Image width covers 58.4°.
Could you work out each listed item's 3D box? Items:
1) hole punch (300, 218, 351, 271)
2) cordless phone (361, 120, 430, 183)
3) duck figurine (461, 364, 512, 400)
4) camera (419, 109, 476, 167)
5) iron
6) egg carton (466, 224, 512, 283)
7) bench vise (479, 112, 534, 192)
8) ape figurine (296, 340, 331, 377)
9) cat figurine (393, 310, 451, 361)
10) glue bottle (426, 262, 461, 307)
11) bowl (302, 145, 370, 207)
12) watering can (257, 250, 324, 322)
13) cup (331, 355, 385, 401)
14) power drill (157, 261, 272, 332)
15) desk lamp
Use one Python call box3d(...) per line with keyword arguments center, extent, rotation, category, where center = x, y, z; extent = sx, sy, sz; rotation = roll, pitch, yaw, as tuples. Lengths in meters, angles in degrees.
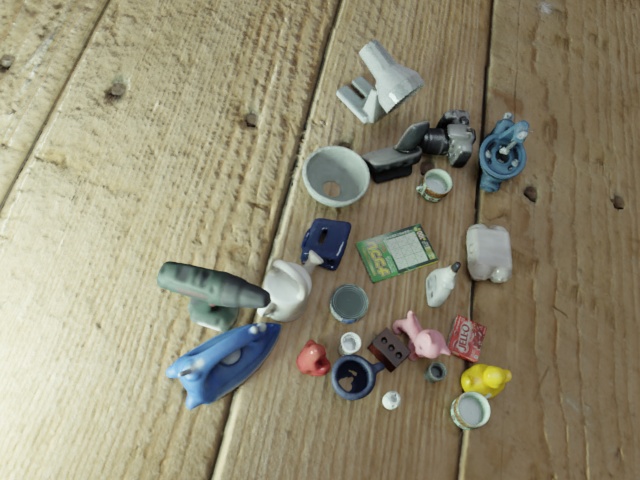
box3d(center=(0.012, 0.005, 1.324), extent=(0.101, 0.091, 0.109), rotation=(20, 63, 1), category="hole punch")
box3d(center=(0.188, -0.231, 1.412), extent=(0.148, 0.185, 0.094), rotation=(-21, 69, -17), category="cordless phone")
box3d(center=(0.364, 0.301, 1.242), extent=(0.104, 0.086, 0.077), rotation=(-3, 65, -10), category="duck figurine")
box3d(center=(0.329, -0.276, 1.503), extent=(0.137, 0.101, 0.143), rotation=(2, 64, -8), category="camera")
box3d(center=(-0.180, 0.224, 1.160), extent=(0.259, 0.141, 0.118), rotation=(-32, 73, -21), category="iron")
box3d(center=(0.407, 0.031, 1.387), extent=(0.107, 0.069, 0.150), rotation=(6, 64, -6), category="egg carton")
box3d(center=(0.463, -0.254, 1.448), extent=(0.121, 0.219, 0.207), rotation=(1, 64, -8), category="bench vise")
box3d(center=(-0.011, 0.245, 1.205), extent=(0.076, 0.092, 0.078), rotation=(-8, 66, -12), category="ape figurine")
box3d(center=(0.223, 0.210, 1.245), extent=(0.067, 0.118, 0.127), rotation=(-24, 71, -19), category="cat figurine")
box3d(center=(0.280, 0.089, 1.281), extent=(0.037, 0.173, 0.078), rotation=(4, 64, -7), category="glue bottle")
box3d(center=(0.036, -0.145, 1.408), extent=(0.167, 0.074, 0.167), rotation=(4, 64, -7), category="bowl")
box3d(center=(-0.065, 0.091, 1.212), extent=(0.101, 0.194, 0.173), rotation=(22, 63, 2), category="watering can")
box3d(center=(0.074, 0.289, 1.196), extent=(0.118, 0.095, 0.091), rotation=(-18, 69, -17), category="cup")
box3d(center=(-0.213, 0.117, 1.168), extent=(0.229, 0.208, 0.076), rotation=(18, 63, 0), category="power drill")
box3d(center=(0.152, -0.395, 1.468), extent=(0.118, 0.213, 0.203), rotation=(-38, 75, -23), category="desk lamp")
